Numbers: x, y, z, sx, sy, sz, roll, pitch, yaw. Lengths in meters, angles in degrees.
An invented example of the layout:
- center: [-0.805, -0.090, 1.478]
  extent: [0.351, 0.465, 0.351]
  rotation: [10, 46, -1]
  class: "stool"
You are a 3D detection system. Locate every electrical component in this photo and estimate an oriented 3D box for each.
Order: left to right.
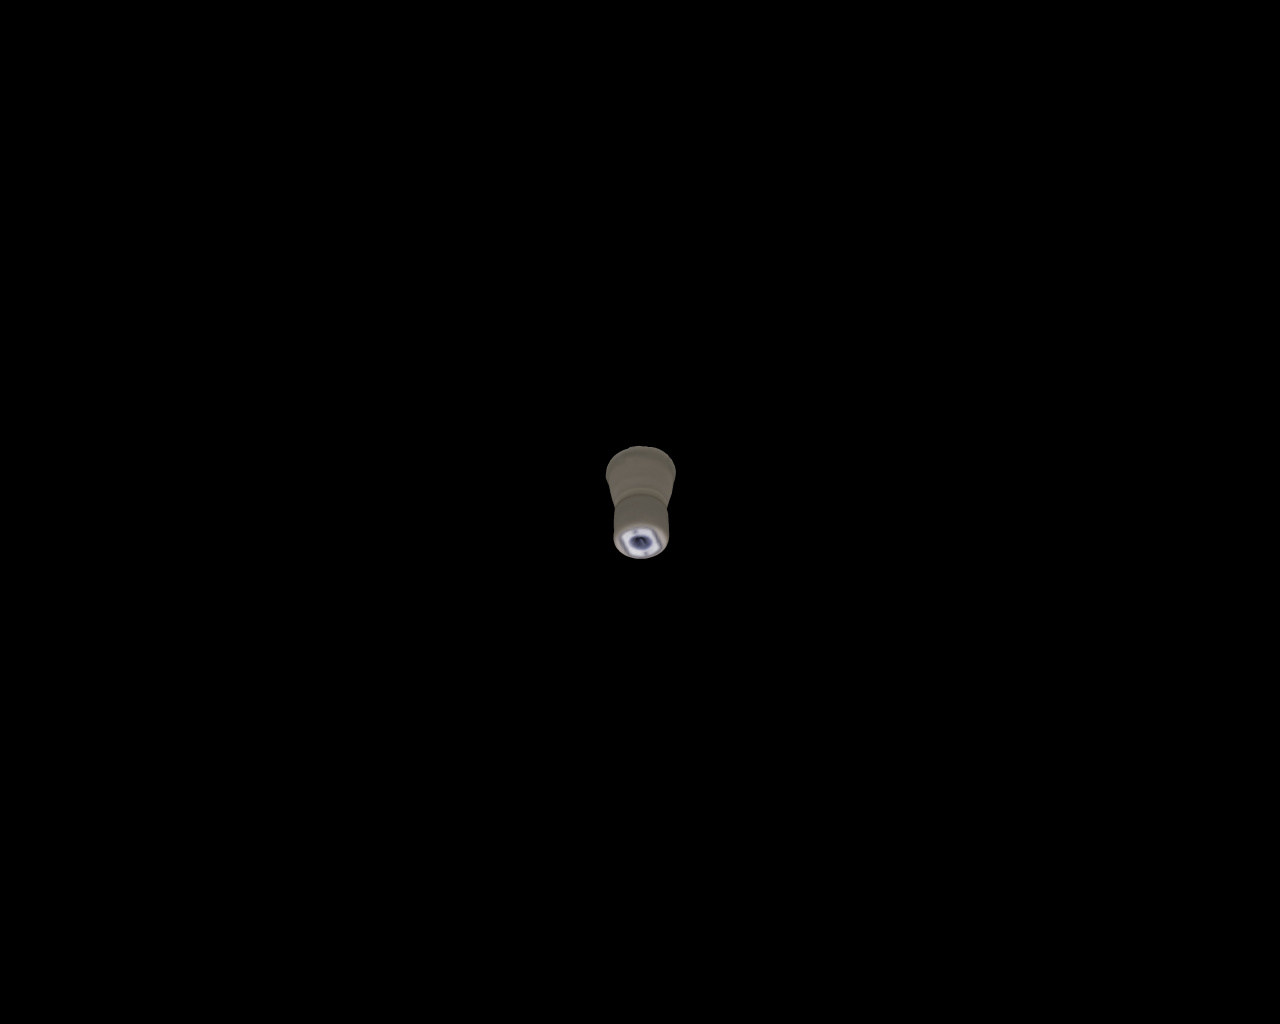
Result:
- center: [0.001, -0.003, 0.650]
  extent: [0.044, 0.065, 0.044]
  rotation: [0, -44, 0]
  class: "electrical component"
